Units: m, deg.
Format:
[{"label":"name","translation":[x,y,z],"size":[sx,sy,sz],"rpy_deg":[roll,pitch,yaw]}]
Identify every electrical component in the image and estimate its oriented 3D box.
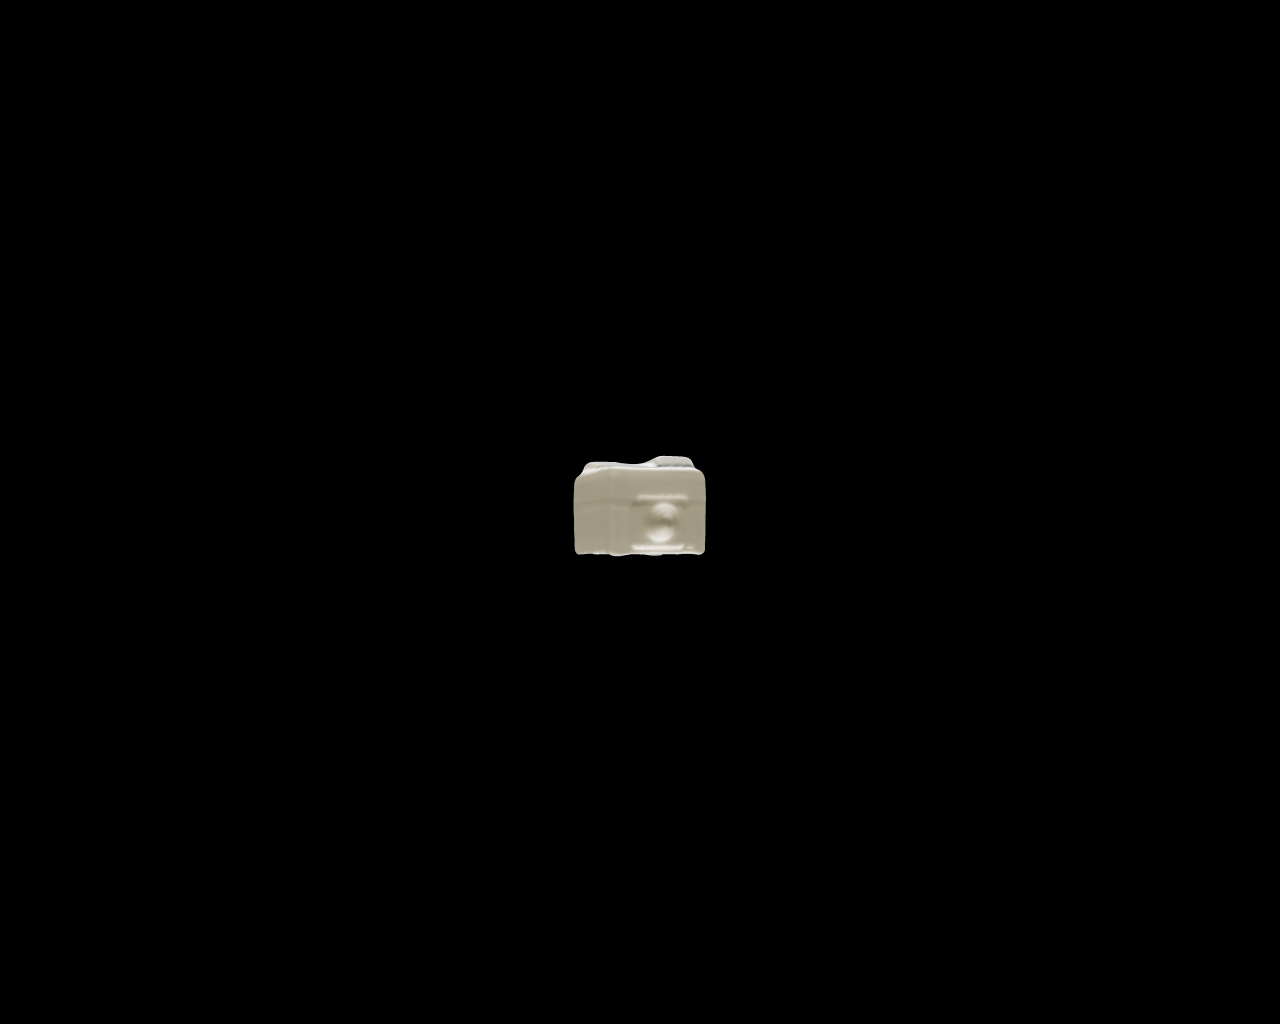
[{"label":"electrical component","translation":[0.001,-0.003,0.650],"size":[0.062,0.061,0.096],"rpy_deg":[1,-2,-19]}]
